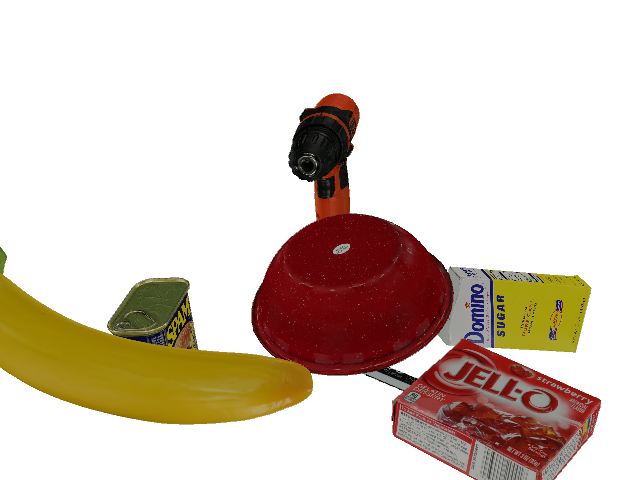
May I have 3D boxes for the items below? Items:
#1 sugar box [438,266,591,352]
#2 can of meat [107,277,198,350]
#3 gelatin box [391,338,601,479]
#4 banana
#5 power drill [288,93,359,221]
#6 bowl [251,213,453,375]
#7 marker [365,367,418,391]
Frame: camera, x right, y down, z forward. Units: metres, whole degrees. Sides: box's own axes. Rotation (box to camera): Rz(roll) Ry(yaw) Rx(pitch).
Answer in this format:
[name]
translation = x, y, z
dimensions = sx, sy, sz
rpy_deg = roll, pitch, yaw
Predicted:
[sugar box]
translation = 0.239, 0.087, 1.323
dimensions = 0.176, 0.093, 0.048
rpy_deg = 3, 19, -16
[can of meat]
translation = -0.152, 0.095, 0.998
dimensions = 0.057, 0.084, 0.102
rpy_deg = -2, 25, 12
[gelatin box]
translation = 0.094, 0.095, 0.578
dimensions = 0.089, 0.030, 0.073
rpy_deg = 24, 37, 30
[banana]
translation = -0.104, 0.052, 0.519
dimensions = 0.198, 0.069, 0.037
rpy_deg = 21, -38, 16
[power drill]
translation = 0.006, -0.036, 1.035
dimensions = 0.057, 0.188, 0.184
rpy_deg = 4, 23, 11
[bowl]
translation = 0.021, 0.028, 0.827
dimensions = 0.162, 0.055, 0.162
rpy_deg = -7, 38, 6
[marker]
translation = 0.068, 0.140, 1.116
dimensions = 0.121, 0.020, 0.020
rpy_deg = 22, 4, 10
